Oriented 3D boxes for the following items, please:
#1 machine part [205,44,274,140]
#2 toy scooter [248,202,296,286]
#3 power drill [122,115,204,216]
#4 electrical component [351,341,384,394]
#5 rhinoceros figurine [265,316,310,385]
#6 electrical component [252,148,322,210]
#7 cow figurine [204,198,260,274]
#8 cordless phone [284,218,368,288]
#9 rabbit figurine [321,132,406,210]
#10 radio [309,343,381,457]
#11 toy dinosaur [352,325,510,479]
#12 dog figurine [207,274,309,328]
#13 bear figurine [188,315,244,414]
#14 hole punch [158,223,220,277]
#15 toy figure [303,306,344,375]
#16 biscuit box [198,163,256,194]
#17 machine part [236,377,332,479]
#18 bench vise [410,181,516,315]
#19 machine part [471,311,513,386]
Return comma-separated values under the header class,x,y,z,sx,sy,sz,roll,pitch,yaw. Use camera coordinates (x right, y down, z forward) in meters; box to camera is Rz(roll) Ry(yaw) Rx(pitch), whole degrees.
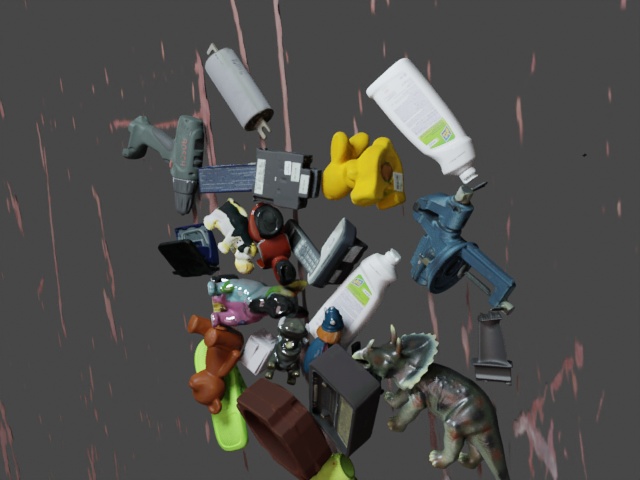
class,x,y,z,sx,sy,sz,roll,pitch,yaw
machine part,-0.174,-0.323,1.158,0.079,0.079,0.243,-37,80,28
toy scooter,-0.110,0.011,1.162,0.135,0.075,0.183,-6,103,71
power drill,-0.371,-0.195,1.283,0.208,0.086,0.231,25,108,26
electrical component,0.096,0.272,1.117,0.048,0.075,0.119,0,96,29
rhinoceros figurine,-0.066,0.234,1.141,0.073,0.112,0.190,16,143,-1
electrical component,-0.066,-0.122,1.088,0.134,0.058,0.114,13,105,16
cow figurine,-0.183,-0.009,1.224,0.098,0.068,0.167,-37,81,21
cordless phone,-0.002,-0.004,1.128,0.184,0.088,0.146,50,119,33
rabbit figurine,0.065,-0.130,1.048,0.173,0.122,0.162,-10,91,47
radio,0.042,0.312,1.044,0.131,0.073,0.229,41,147,30
toy dinosaur,0.248,0.316,1.026,0.405,0.131,0.192,33,112,13
dog figurine,-0.137,0.132,1.206,0.219,0.191,0.108,-2,95,-6
bear figurine,-0.256,0.286,1.224,0.120,0.131,0.195,25,89,47
hole punch,-0.305,0.024,1.290,0.142,0.092,0.115,-9,125,26
toy figure,0.011,0.201,1.079,0.064,0.058,0.154,38,114,36
biscuit box,-0.177,-0.139,1.200,0.203,0.059,0.062,1,99,27
machine part,-0.078,0.407,1.165,0.201,0.087,0.201,7,130,54
bench vise,0.259,0.028,0.953,0.241,0.129,0.223,47,125,32
machine part,0.321,0.202,1.007,0.084,0.039,0.138,2,100,35
